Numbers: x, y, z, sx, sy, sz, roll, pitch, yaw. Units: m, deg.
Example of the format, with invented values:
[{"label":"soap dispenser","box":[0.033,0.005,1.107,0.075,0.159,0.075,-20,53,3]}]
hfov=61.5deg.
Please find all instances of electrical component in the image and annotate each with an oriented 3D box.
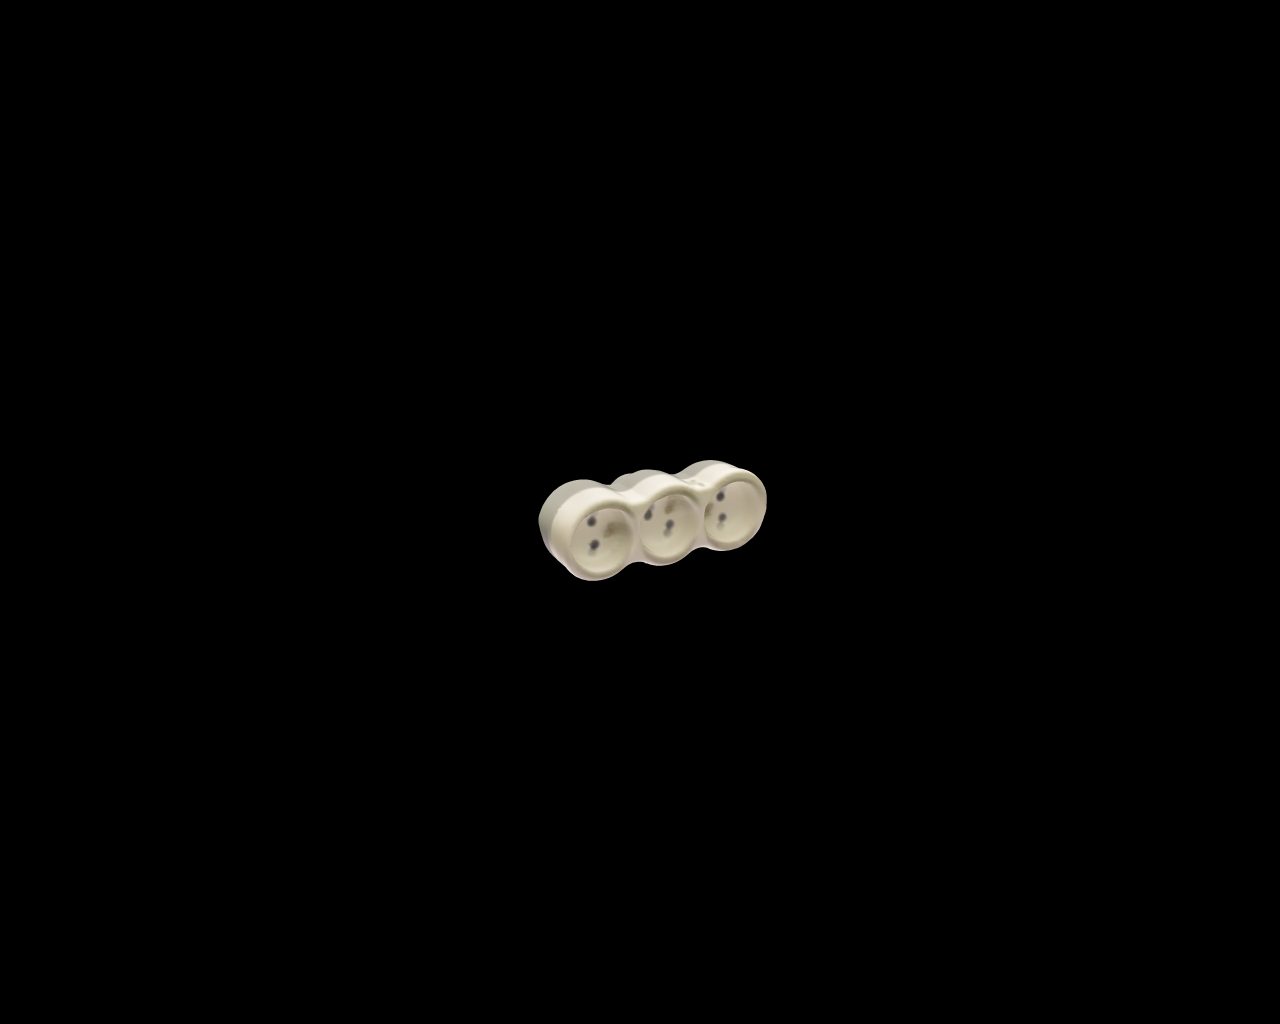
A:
[{"label":"electrical component","box":[0.001,-0.003,0.650,0.138,0.052,0.074,-11,23,-27]}]
